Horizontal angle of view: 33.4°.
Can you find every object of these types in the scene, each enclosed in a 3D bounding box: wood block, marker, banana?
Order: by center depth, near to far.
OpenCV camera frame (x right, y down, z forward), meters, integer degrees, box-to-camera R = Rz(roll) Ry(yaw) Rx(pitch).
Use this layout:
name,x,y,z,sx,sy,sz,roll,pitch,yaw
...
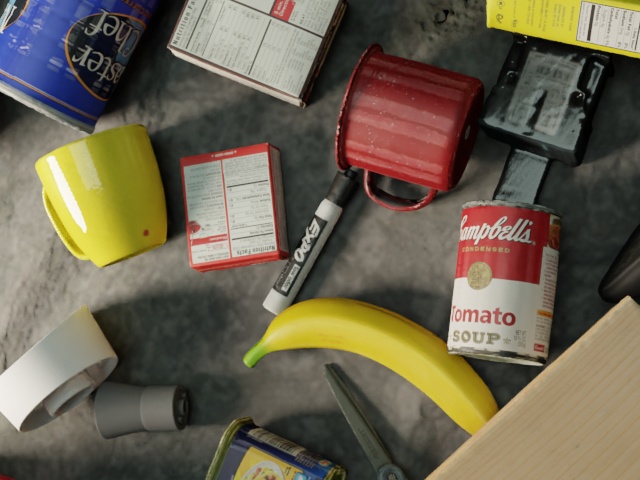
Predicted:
name,x,y,z,sx,sy,sz,roll,pitch,yaw
wood block,0.144,0.141,0.669,0.206,0.090,0.091,-43,78,-1
banana,0.044,0.083,0.760,0.198,0.037,0.070,16,102,19
marker,-0.005,0.001,0.793,0.020,0.020,0.121,31,93,19

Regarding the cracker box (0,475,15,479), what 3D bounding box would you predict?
name,x,y,z,sx,sy,sz,roll,pitch,yaw
cracker box,-0.236,0.223,0.768,0.214,0.164,0.072,12,90,19

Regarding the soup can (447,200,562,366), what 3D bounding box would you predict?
name,x,y,z,sx,sy,sz,roll,pitch,yaw
soup can,0.124,0.030,0.718,0.069,0.068,0.102,5,82,19

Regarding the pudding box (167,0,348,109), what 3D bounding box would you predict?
name,x,y,z,sx,sy,sz,roll,pitch,yaw
pudding box,-0.047,-0.162,0.803,0.113,0.039,0.090,23,92,4

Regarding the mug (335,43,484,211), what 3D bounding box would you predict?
name,x,y,z,sx,sy,sz,roll,pitch,yaw
mug,0.063,-0.072,0.750,0.081,0.093,0.117,17,120,15

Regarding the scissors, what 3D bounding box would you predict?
name,x,y,z,sx,sy,sz,roll,pitch,yaw
scissors,0.041,0.185,0.742,0.096,0.016,0.202,-40,71,-20

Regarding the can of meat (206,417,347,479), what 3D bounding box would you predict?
name,x,y,z,sx,sy,sz,roll,pitch,yaw
can of meat,-0.039,0.190,0.763,0.084,0.057,0.102,22,91,17

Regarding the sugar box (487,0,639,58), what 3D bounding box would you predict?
name,x,y,z,sx,sy,sz,roll,pitch,yaw
sugar box,0.207,-0.163,0.704,0.176,0.048,0.093,14,47,21

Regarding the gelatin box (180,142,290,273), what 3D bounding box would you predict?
name,x,y,z,sx,sy,sz,roll,pitch,yaw
gelatin box,-0.064,-0.024,0.811,0.073,0.030,0.089,-9,81,16

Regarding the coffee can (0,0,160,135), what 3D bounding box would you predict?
name,x,y,z,sx,sy,sz,roll,pitch,yaw
coffee can,-0.192,-0.168,0.832,0.103,0.102,0.140,29,93,19
